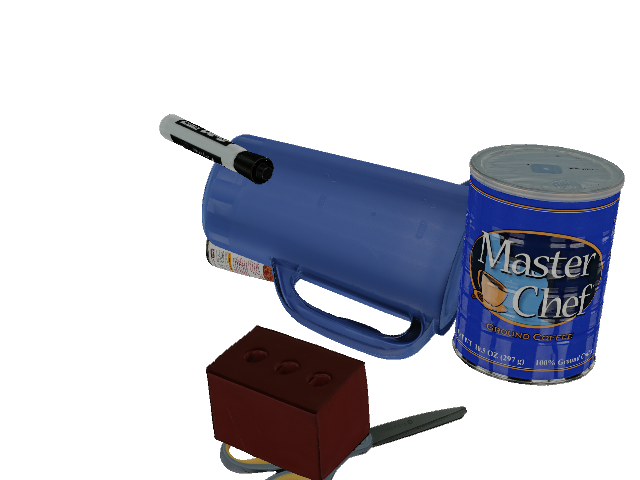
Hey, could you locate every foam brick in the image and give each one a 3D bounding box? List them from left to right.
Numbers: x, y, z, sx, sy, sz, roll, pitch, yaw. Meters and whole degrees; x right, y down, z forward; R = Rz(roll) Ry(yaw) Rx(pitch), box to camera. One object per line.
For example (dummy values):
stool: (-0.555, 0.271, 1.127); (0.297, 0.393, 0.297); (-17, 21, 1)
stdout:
foam brick: (-0.018, 0.092, 0.608); (0.078, 0.051, 0.052); (16, 33, 29)

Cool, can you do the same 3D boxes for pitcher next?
pitcher: (0.017, -0.005, 0.948); (0.243, 0.145, 0.149); (17, 21, 17)

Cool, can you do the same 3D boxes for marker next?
marker: (-0.072, -0.063, 0.735); (0.020, 0.020, 0.121); (0, 19, -41)

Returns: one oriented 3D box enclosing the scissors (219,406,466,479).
scissors: (0.025, 0.172, 0.817); (0.201, 0.096, 0.016); (0, -40, -10)

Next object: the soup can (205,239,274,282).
soup can: (-0.076, 0.009, 1.262); (0.102, 0.068, 0.068); (14, 5, 20)

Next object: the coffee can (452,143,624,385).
coffee can: (0.149, 0.015, 0.743); (0.103, 0.140, 0.103); (2, 22, -1)
